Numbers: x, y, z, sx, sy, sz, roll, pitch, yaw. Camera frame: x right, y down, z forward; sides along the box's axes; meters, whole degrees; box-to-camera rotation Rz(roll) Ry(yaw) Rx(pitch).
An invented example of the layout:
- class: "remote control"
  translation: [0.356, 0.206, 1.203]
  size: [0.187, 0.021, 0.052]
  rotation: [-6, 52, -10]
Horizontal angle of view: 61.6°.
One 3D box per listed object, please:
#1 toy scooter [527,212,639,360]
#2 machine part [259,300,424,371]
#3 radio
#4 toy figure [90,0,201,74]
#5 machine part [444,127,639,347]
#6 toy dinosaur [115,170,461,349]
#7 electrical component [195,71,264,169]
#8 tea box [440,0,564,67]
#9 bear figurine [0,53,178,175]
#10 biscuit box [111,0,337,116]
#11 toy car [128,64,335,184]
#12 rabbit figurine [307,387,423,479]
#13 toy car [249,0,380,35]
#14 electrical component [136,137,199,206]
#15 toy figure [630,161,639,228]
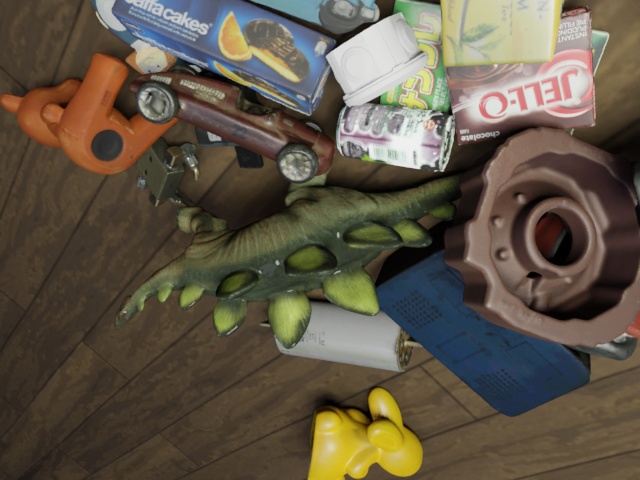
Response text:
- class: "toy scooter"
  translation: [0.239, 0.029, 0.515]
  size: [0.184, 0.135, 0.075]
  rotation: [22, 168, -11]
- class: "machine part"
  translation: [0.031, 0.120, 0.695]
  size: [0.243, 0.079, 0.079]
  rotation: [4, 125, 24]
- class: "radio"
  translation: [0.182, 0.087, 0.602]
  size: [0.229, 0.073, 0.131]
  rotation: [41, 130, -8]
- class: "toy figure"
  translation: [-0.190, -0.219, 0.569]
  size: [0.064, 0.058, 0.154]
  rotation: [-5, 124, 45]
- class: "machine part"
  translation: [0.190, -0.001, 0.444]
  size: [0.179, 0.179, 0.056]
  rotation: [38, 170, -4]
- class: "toy dinosaur"
  translation: [-0.001, -0.002, 0.543]
  size: [0.472, 0.199, 0.104]
  rotation: [-25, 129, 3]
- class: "electrical component"
  translation: [-0.099, -0.127, 0.598]
  size: [0.075, 0.048, 0.119]
  rotation: [7, 124, 22]
- class: "tea box"
  translation: [0.130, -0.189, 0.360]
  size: [0.068, 0.170, 0.098]
  rotation: [4, 127, 23]
- class: "bear figurine"
  translation: [-0.281, -0.154, 0.641]
  size: [0.196, 0.132, 0.120]
  rotation: [33, 177, 40]
- class: "biscuit box"
  translation: [-0.088, -0.191, 0.509]
  size: [0.203, 0.059, 0.062]
  rotation: [23, 88, 1]
- class: "toy car"
  translation: [-0.079, -0.117, 0.512]
  size: [0.202, 0.089, 0.053]
  rotation: [24, 122, -5]
- class: "rabbit figurine"
  translation: [0.072, 0.296, 0.801]
  size: [0.173, 0.122, 0.162]
  rotation: [13, 120, 0]
- class: "toy car"
  translation: [-0.018, -0.238, 0.444]
  size: [0.162, 0.109, 0.102]
  rotation: [19, 113, 1]
- class: "electrical component"
  translation: [-0.193, -0.085, 0.680]
  size: [0.078, 0.045, 0.102]
  rotation: [50, 133, 23]
- class: "toy figure"
  translation: [0.295, -0.040, 0.328]
  size: [0.180, 0.089, 0.082]
  rotation: [-13, 122, 30]
